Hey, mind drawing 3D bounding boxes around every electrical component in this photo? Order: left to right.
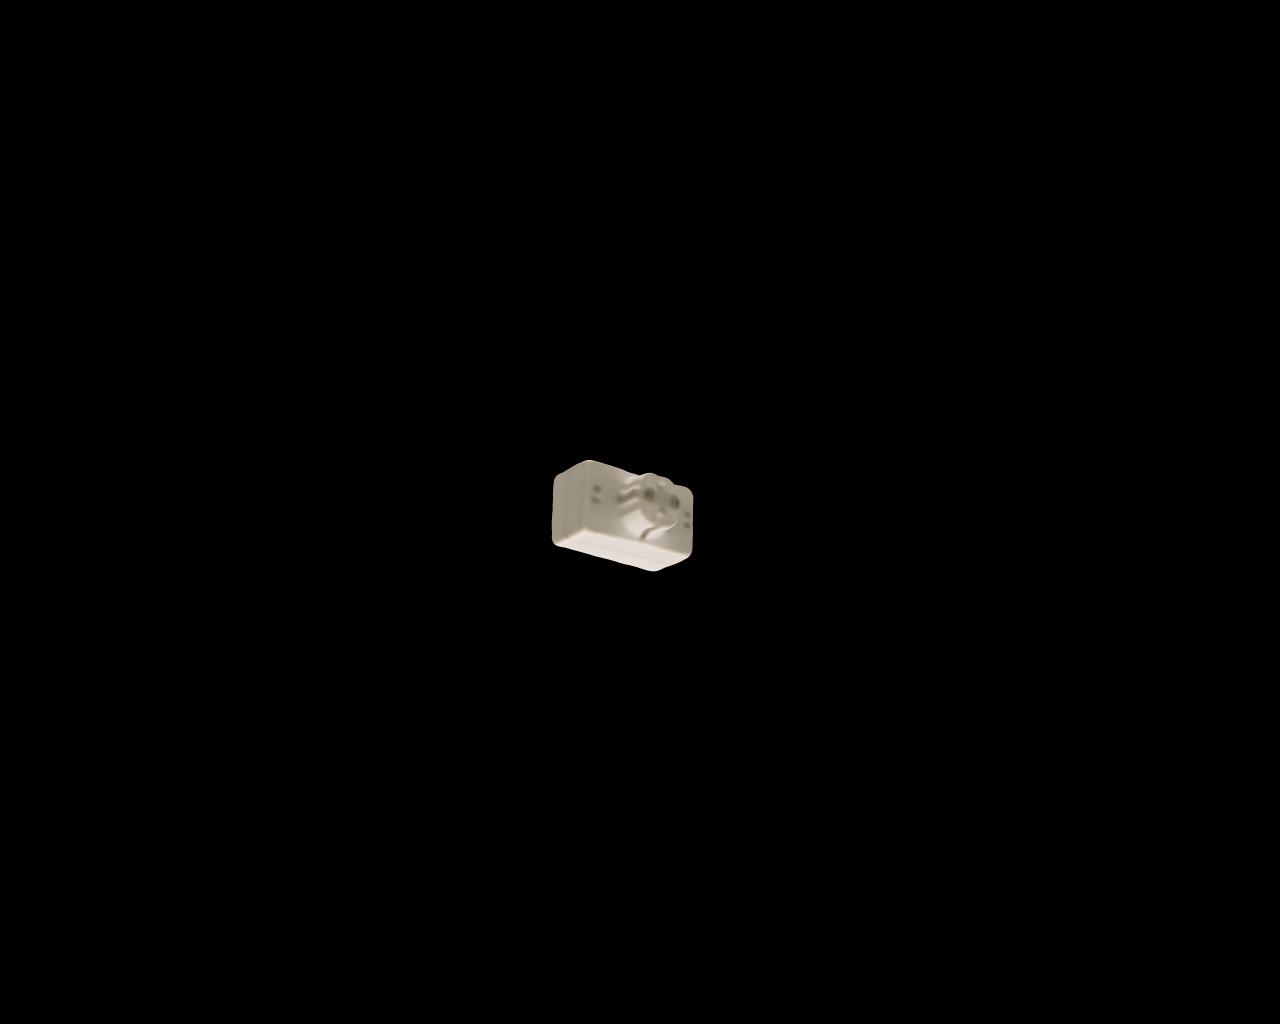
[{"bbox_3d":[0.001,-0.003,0.650,0.083,0.047,0.075,16,-27,-34],"label":"electrical component"}]
